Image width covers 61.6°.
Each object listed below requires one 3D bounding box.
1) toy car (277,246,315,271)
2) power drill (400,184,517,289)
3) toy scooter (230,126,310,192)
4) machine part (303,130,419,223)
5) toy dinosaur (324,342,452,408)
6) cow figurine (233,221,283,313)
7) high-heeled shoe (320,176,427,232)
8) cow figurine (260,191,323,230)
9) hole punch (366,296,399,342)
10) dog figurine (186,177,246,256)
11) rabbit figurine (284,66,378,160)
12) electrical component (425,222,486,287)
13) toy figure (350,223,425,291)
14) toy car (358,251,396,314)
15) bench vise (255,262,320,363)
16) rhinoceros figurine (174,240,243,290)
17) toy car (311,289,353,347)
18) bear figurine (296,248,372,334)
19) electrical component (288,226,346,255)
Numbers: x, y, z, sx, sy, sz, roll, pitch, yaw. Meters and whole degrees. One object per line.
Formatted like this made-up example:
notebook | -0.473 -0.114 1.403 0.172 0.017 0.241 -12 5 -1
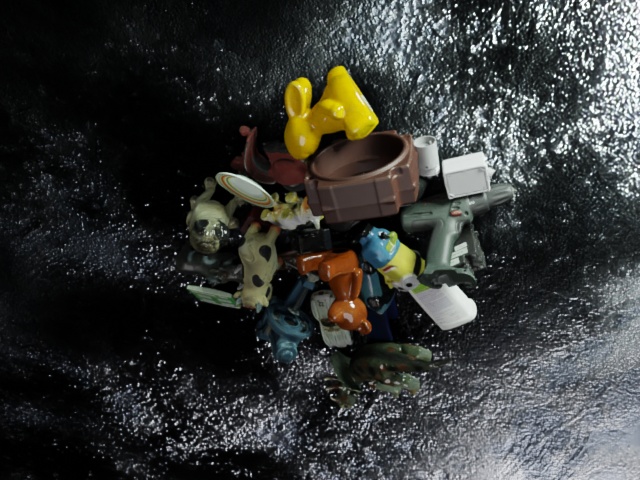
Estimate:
toy car | -0.083 0.046 1.262 0.202 0.053 0.089 -12 129 16
power drill | 0.271 -0.011 1.062 0.232 0.207 0.086 -6 156 26
toy scooter | -0.100 -0.166 1.072 0.184 0.075 0.135 7 138 16
machine part | 0.079 -0.124 0.999 0.201 0.201 0.087 -7 125 17
toy dinosaur | 0.145 0.314 1.345 0.192 0.131 0.404 15 147 -15
cow figurine | -0.135 0.070 1.171 0.086 0.127 0.194 16 134 17
high-heeled shoe | 0.102 -0.089 1.133 0.249 0.145 0.086 -1 120 48
cow figurine | -0.040 -0.054 1.128 0.098 0.068 0.167 32 160 -36
hole punch | 0.128 0.185 1.317 0.116 0.092 0.142 -5 131 18
dog figurine | -0.247 -0.016 1.148 0.121 0.191 0.172 20 131 -7
rabbit figurine | 0.000 -0.221 0.977 0.173 0.122 0.162 -35 104 20
electrical component | 0.285 0.036 1.139 0.115 0.134 0.058 -25 123 27
toy figure | 0.152 0.033 1.135 0.180 0.089 0.082 43 164 -10
toy car | 0.108 0.087 1.233 0.103 0.109 0.161 -2 121 33
bench vise | -0.068 0.161 1.267 0.129 0.224 0.240 24 112 -12
rhinoceros figurine | -0.247 0.057 1.259 0.190 0.112 0.073 11 127 10
toy car | 0.031 0.205 1.367 0.074 0.056 0.201 -9 126 16
bear figurine | 0.036 0.119 1.163 0.120 0.132 0.195 15 113 51
electrical component | -0.002 -0.004 1.173 0.119 0.075 0.047 -12 102 -17
